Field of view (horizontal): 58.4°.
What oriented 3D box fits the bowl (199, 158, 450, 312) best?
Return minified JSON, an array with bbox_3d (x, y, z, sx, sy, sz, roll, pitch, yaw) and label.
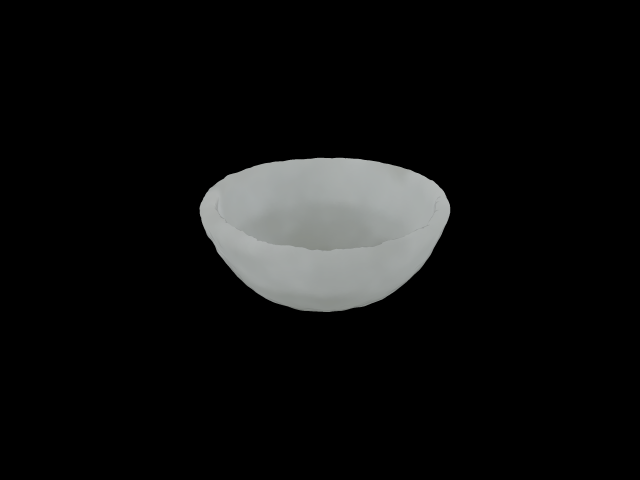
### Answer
[{"bbox_3d":[0.004,0.001,0.400,0.167,0.075,0.167,0,27,0],"label":"bowl"}]
